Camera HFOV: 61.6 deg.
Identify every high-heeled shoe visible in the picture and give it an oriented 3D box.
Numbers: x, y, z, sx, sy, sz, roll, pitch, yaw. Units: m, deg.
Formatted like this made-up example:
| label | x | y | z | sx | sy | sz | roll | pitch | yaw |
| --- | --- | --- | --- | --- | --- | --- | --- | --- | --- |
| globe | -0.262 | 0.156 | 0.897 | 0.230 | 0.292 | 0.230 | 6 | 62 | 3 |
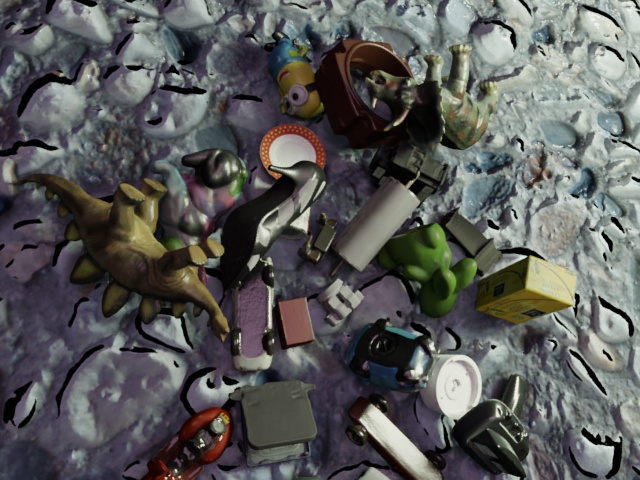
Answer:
| label | x | y | z | sx | sy | sz | roll | pitch | yaw |
| --- | --- | --- | --- | --- | --- | --- | --- | --- | --- |
| high-heeled shoe | -0.077 | -0.025 | 0.919 | 0.086 | 0.145 | 0.248 | 32 | 101 | 36 |

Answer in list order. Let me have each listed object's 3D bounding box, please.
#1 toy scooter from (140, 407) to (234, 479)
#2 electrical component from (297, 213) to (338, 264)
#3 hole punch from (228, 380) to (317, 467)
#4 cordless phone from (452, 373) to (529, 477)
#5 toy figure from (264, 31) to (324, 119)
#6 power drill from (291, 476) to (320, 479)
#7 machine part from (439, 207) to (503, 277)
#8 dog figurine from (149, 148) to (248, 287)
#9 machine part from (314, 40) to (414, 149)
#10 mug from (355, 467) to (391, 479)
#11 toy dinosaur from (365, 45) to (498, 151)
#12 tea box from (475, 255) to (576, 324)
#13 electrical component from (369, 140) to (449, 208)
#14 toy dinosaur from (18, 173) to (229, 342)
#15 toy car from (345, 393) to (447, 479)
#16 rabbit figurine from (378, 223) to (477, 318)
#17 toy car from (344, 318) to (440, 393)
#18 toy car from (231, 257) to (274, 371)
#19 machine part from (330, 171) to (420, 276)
| label | x | y | z | sx | sy | sz | roll | pitch | yaw |
| --- | --- | --- | --- | --- | --- | --- | --- | --- | --- |
| toy scooter | -0.199 | 0.317 | 0.786 | 0.184 | 0.135 | 0.075 | -41 | 83 | -23 |
| electrical component | -0.003 | -0.002 | 0.971 | 0.045 | 0.078 | 0.102 | 31 | 67 | -4 |
| hole punch | -0.070 | 0.294 | 0.862 | 0.142 | 0.092 | 0.116 | -5 | 43 | -12 |
| cordless phone | 0.315 | 0.297 | 0.932 | 0.146 | 0.089 | 0.184 | 48 | 54 | -27 |
| toy figure | -0.048 | -0.328 | 1.073 | 0.089 | 0.082 | 0.180 | -16 | 73 | -18 |
| power drill | -0.064 | 0.480 | 0.793 | 0.207 | 0.086 | 0.232 | 0 | 70 | -10 |
| machine part | 0.296 | 0.002 | 1.067 | 0.084 | 0.039 | 0.139 | -38 | 85 | -17 |
| dog figurine | -0.203 | -0.029 | 0.915 | 0.192 | 0.108 | 0.219 | -12 | 79 | 1 |
| machine part | 0.103 | -0.287 | 1.057 | 0.201 | 0.087 | 0.201 | -11 | 77 | -37 |
| mug | 0.097 | 0.415 | 0.845 | 0.081 | 0.109 | 0.107 | -38 | 71 | -17 |
| toy dinosaur | 0.258 | -0.241 | 1.038 | 0.404 | 0.131 | 0.192 | 14 | 89 | -48 |
| tea box | 0.371 | 0.095 | 0.981 | 0.098 | 0.169 | 0.068 | 19 | 67 | -5 |
| electrical component | 0.163 | -0.130 | 1.037 | 0.134 | 0.115 | 0.058 | 27 | 65 | -5 |
| toy dinosaur | -0.309 | 0.003 | 0.838 | 0.472 | 0.105 | 0.198 | 42 | 106 | 18 |
| toy car | 0.124 | 0.347 | 0.898 | 0.202 | 0.053 | 0.089 | 43 | 56 | 2 |
| rabbit figurine | 0.210 | 0.058 | 0.980 | 0.121 | 0.159 | 0.170 | -22 | 93 | -29 |
| toy car | 0.132 | 0.209 | 0.916 | 0.109 | 0.162 | 0.102 | -56 | 135 | -29 |
| toy car | -0.115 | 0.120 | 0.917 | 0.073 | 0.056 | 0.201 | 0 | 70 | -7 |
| machine part | 0.099 | -0.028 | 0.972 | 0.079 | 0.079 | 0.243 | 40 | 92 | 2 |
